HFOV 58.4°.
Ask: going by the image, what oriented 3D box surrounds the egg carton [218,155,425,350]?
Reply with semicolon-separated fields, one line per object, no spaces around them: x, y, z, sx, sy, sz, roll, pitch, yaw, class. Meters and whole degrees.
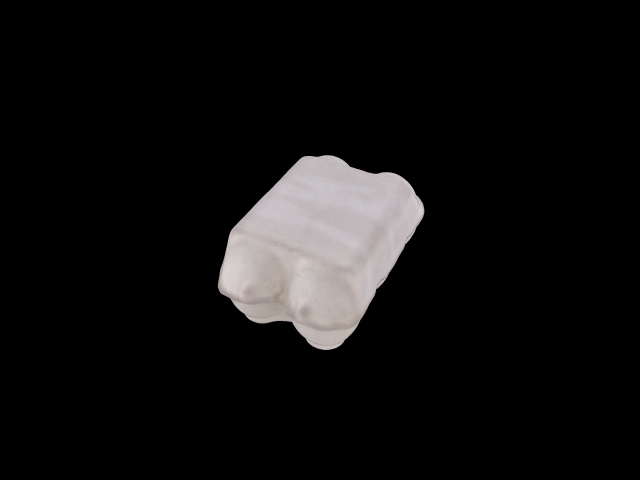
0.004;0.001;0.400;0.107;0.069;0.150;19;46;19;egg carton
